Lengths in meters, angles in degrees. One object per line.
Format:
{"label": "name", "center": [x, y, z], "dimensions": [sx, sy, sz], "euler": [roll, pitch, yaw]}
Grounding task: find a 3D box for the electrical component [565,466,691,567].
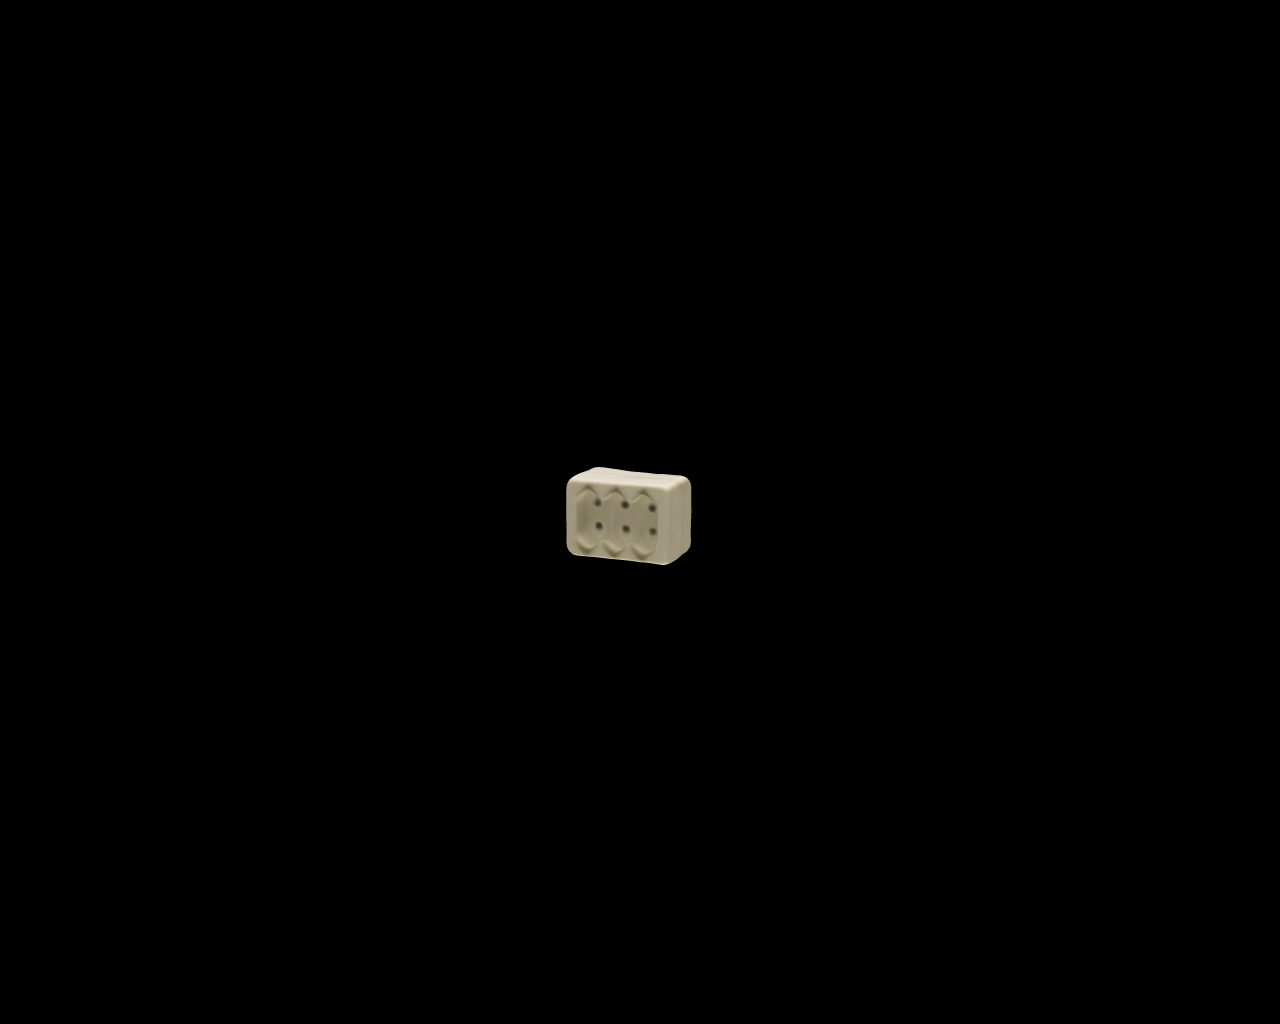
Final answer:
{"label": "electrical component", "center": [0.001, -0.003, 0.650], "dimensions": [0.066, 0.047, 0.077], "euler": [6, 16, 22]}
